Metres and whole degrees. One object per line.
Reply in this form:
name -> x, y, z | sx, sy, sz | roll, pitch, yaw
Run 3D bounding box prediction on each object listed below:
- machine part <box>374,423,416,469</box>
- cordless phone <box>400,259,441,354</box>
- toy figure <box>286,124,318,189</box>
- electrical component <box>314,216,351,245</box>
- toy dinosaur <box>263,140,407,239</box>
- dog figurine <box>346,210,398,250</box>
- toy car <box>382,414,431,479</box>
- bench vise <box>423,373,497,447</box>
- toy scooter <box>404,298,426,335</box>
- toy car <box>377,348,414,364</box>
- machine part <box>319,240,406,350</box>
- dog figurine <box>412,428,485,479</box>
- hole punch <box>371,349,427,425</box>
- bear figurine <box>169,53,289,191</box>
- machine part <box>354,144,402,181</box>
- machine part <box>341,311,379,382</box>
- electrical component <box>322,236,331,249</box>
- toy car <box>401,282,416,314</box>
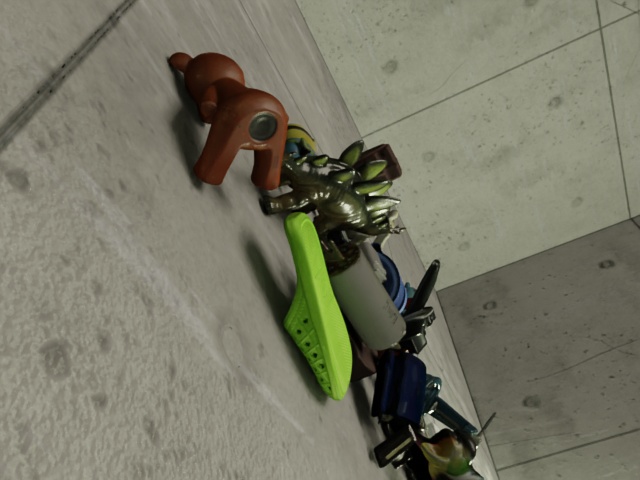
machine part -> 0.130, 0.350, 0.907 | 0.039, 0.084, 0.138 | 43, -10, 30
cordless phone -> 0.205, 0.130, 1.109 | 0.089, 0.184, 0.146 | 25, 10, 19
toy figure -> -0.048, -0.168, 1.038 | 0.180, 0.082, 0.089 | -82, 149, -62
electrical component -> 0.035, 0.002, 1.149 | 0.119, 0.048, 0.074 | 71, 14, 15
toy dinosaur -> 0.038, -0.067, 0.949 | 0.471, 0.199, 0.105 | 34, 39, -64
dog figurine -> 0.124, -0.049, 1.343 | 0.190, 0.172, 0.121 | -46, 124, -68
toy car -> 0.180, 0.389, 1.017 | 0.201, 0.073, 0.056 | 64, 17, -14
bench vise -> 0.230, 0.338, 1.102 | 0.241, 0.129, 0.223 | 32, -1, 35
toy scooter -> 0.211, 0.196, 1.336 | 0.075, 0.135, 0.183 | -77, 144, -71
toy car -> 0.150, 0.233, 1.122 | 0.202, 0.089, 0.053 | -8, 113, -74
machine part -> 0.067, 0.090, 0.835 | 0.243, 0.079, 0.079 | 57, 16, -27
dog figurine -> 0.216, 0.436, 0.928 | 0.219, 0.191, 0.108 | 51, -1, -1
hole punch -> 0.142, 0.255, 0.927 | 0.115, 0.092, 0.142 | 85, 18, -67
bear figurine -> -0.126, -0.163, 0.699 | 0.120, 0.131, 0.196 | 0, 29, -40
machine part -> 0.093, -0.157, 1.310 | 0.087, 0.201, 0.201 | 63, 14, -8
machine part -> 0.046, 0.153, 0.921 | 0.179, 0.056, 0.179 | 59, 17, -30
electrical component -> -0.002, -0.003, 1.067 | 0.093, 0.021, 0.063 | 57, 16, -33
toy car -> 0.204, 0.172, 1.460 | 0.103, 0.109, 0.162 | 44, 27, -2
